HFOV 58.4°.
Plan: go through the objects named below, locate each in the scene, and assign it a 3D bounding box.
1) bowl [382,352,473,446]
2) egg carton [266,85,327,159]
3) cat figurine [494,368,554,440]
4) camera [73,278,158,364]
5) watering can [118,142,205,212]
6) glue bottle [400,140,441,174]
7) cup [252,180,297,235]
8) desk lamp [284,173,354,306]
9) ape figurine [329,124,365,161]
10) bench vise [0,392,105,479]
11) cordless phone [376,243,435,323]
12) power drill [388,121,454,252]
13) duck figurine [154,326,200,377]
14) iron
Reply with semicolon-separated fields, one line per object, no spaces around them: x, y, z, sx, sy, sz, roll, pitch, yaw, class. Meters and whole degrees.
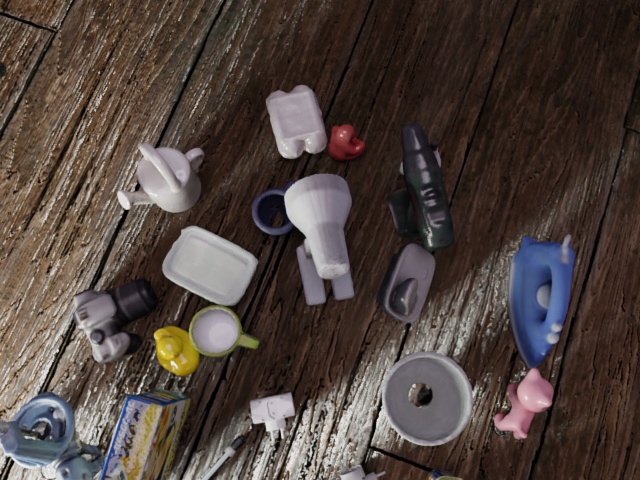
0.195;0.293;1.068;0.167;0.075;0.167;0;78;-1;bowl
-0.047;-0.243;1.178;0.107;0.069;0.150;-15;79;-5;egg carton
0.383;0.303;1.049;0.067;0.118;0.128;23;78;4;cat figurine
-0.373;0.141;1.071;0.137;0.101;0.143;-27;80;-7;camera
-0.296;-0.118;1.080;0.101;0.194;0.173;29;79;5;watering can
0.204;-0.158;1.114;0.078;0.173;0.037;18;78;3;glue bottle
-0.078;-0.058;1.124;0.091;0.095;0.118;27;79;4;cup
0.010;0.004;1.053;0.118;0.213;0.203;-11;78;-4;desk lamp
0.051;-0.204;1.161;0.076;0.092;0.078;-36;81;-8;ape figurine
-0.449;0.346;0.964;0.207;0.220;0.121;36;79;6;bench vise
0.171;0.073;1.058;0.094;0.185;0.148;18;78;3;cordless phone
0.184;-0.083;1.079;0.075;0.208;0.229;-16;79;-4;power drill
-0.272;0.206;1.067;0.077;0.086;0.104;-36;81;-8;duck figurine
0.432;0.115;1.079;0.118;0.141;0.258;8;78;0;iron
